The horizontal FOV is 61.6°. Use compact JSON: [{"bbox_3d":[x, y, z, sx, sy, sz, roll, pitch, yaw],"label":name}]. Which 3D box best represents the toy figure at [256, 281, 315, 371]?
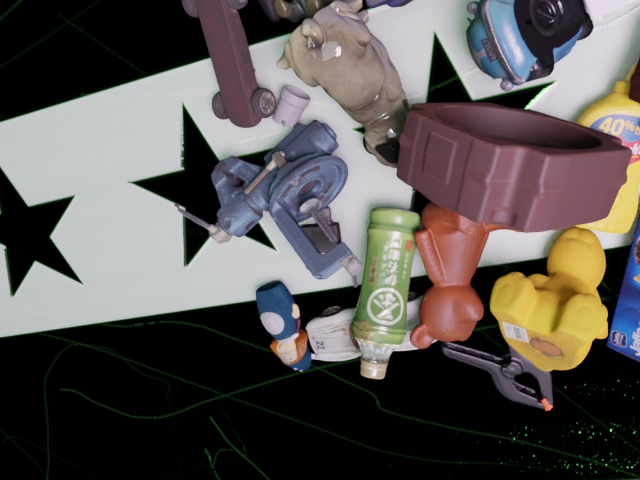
[{"bbox_3d":[-0.054,0.139,0.823,0.064,0.058,0.154,2,115,55],"label":"toy figure"}]

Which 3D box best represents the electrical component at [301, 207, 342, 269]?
[{"bbox_3d":[-0.002,-0.002,0.778,0.063,0.021,0.093,-2,108,16],"label":"electrical component"}]

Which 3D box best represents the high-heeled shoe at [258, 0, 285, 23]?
[{"bbox_3d":[-0.131,-0.385,0.660,0.145,0.086,0.248,-4,107,25],"label":"high-heeled shoe"}]

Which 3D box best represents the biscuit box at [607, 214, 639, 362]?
[{"bbox_3d":[0.414,0.050,0.654,0.059,0.063,0.202,30,122,53],"label":"biscuit box"}]

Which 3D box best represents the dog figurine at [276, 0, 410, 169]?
[{"bbox_3d":[0.053,-0.170,0.633,0.121,0.172,0.190,-33,90,33],"label":"dog figurine"}]

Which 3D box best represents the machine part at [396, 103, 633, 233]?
[{"bbox_3d":[0.201,-0.085,0.584,0.201,0.201,0.087,40,132,49],"label":"machine part"}]

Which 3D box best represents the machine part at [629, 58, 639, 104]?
[{"bbox_3d":[0.420,-0.177,0.560,0.179,0.056,0.179,-1,101,-7],"label":"machine part"}]

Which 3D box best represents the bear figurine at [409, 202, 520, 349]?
[{"bbox_3d":[0.179,0.045,0.678,0.120,0.132,0.195,1,91,-26],"label":"bear figurine"}]

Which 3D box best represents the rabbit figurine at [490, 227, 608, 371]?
[{"bbox_3d":[0.307,0.069,0.659,0.122,0.173,0.162,6,147,43],"label":"rabbit figurine"}]

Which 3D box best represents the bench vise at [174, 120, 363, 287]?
[{"bbox_3d":[-0.039,-0.035,0.700,0.224,0.128,0.241,-37,65,-1],"label":"bench vise"}]

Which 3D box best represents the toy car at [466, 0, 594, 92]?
[{"bbox_3d":[0.218,-0.235,0.595,0.103,0.162,0.109,-1,123,60],"label":"toy car"}]

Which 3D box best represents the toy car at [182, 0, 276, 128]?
[{"bbox_3d":[-0.115,-0.245,0.697,0.089,0.053,0.201,7,120,38],"label":"toy car"}]

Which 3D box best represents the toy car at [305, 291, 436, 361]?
[{"bbox_3d":[0.078,0.128,0.782,0.202,0.056,0.073,-13,104,19],"label":"toy car"}]

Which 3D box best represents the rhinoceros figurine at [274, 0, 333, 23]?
[{"bbox_3d":[-0.009,-0.348,0.622,0.073,0.112,0.190,18,129,39],"label":"rhinoceros figurine"}]

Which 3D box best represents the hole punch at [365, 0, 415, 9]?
[{"bbox_3d":[0.092,-0.326,0.593,0.116,0.092,0.142,-13,101,38],"label":"hole punch"}]
